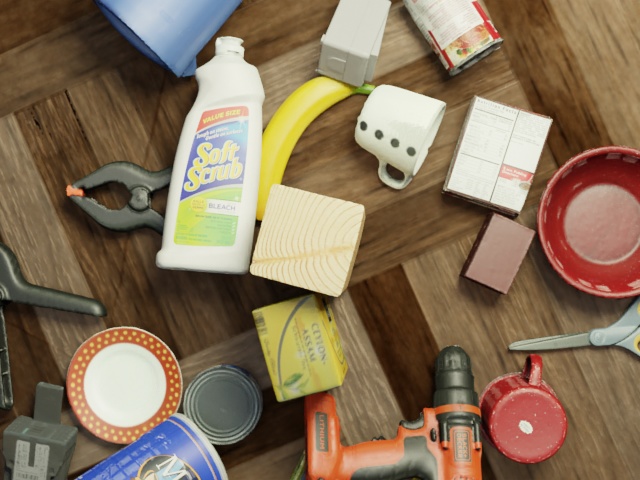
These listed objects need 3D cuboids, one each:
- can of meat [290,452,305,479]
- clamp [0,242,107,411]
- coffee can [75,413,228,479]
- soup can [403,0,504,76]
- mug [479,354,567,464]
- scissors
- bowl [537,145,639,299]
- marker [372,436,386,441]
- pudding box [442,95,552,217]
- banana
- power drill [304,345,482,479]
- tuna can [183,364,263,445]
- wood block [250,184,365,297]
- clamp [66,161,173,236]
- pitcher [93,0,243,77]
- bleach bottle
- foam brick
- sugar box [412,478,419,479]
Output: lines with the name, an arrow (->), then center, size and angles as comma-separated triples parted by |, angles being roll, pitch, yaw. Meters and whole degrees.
can of meat -> 0.002, 0.286, 1.157 | 0.084, 0.057, 0.102 | 26, 91, 1
clamp -> -0.363, 0.075, 1.189 | 0.210, 0.036, 0.164 | 39, 92, 5
coffee can -> -0.181, 0.261, 1.116 | 0.140, 0.103, 0.103 | -31, 87, -29
soup can -> 0.142, -0.238, 1.151 | 0.068, 0.068, 0.102 | -32, 87, 2
mug -> 0.219, 0.179, 1.133 | 0.093, 0.081, 0.117 | 14, 90, 3
scissors -> 0.312, 0.088, 1.163 | 0.202, 0.016, 0.096 | 9, 88, 3
bowl -> 0.310, -0.018, 1.144 | 0.162, 0.055, 0.162 | 0, 89, 3
marker -> 0.108, 0.252, 1.170 | 0.121, 0.020, 0.020 | 33, 91, 3
pudding box -> 0.192, -0.091, 1.161 | 0.090, 0.039, 0.113 | 18, 88, 4
banana -> -0.026, -0.114, 1.174 | 0.069, 0.037, 0.198 | 40, 91, 4
power drill -> 0.077, 0.196, 1.121 | 0.187, 0.057, 0.184 | 1, 61, -2
tuna can -> -0.106, 0.180, 1.175 | 0.086, 0.034, 0.086 | 0, 89, 3
wood block -> -0.007, 0.002, 1.087 | 0.091, 0.206, 0.090 | 15, 90, 3
clamp -> -0.192, -0.035, 1.182 | 0.171, 0.039, 0.120 | -3, 84, 1
pitcher -> -0.129, -0.308, 1.134 | 0.145, 0.149, 0.243 | 42, 88, 9
bleach bottle -> -0.114, -0.091, 1.141 | 0.102, 0.068, 0.251 | 4, 86, -1
foam brick -> 0.191, 0.014, 1.152 | 0.051, 0.053, 0.078 | 25, 90, 3
sugar box -> 0.166, 0.331, 1.144 | 0.176, 0.048, 0.093 | 20, 107, 1
